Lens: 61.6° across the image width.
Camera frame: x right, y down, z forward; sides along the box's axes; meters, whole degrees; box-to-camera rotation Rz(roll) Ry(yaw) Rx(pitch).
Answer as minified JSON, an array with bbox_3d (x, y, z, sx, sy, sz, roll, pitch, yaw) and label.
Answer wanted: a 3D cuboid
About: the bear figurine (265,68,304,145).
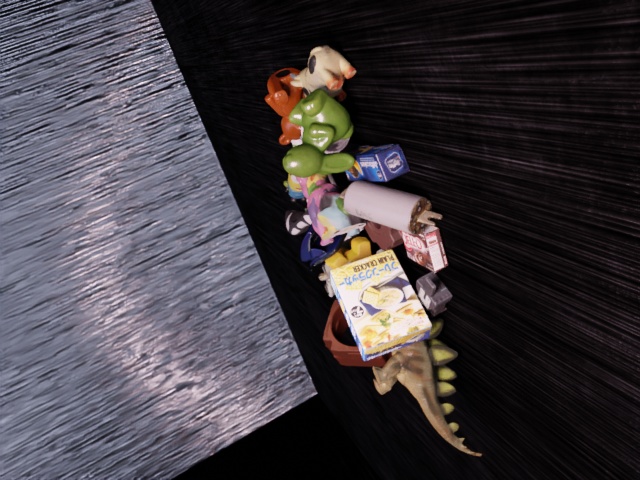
[{"bbox_3d":[-0.062,-0.317,1.331,0.132,0.120,0.195,50,161,48],"label":"bear figurine"}]

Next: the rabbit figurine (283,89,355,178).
[{"bbox_3d":[-0.011,-0.195,1.112,0.159,0.170,0.121,36,163,-28],"label":"rabbit figurine"}]

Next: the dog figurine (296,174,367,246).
[{"bbox_3d":[0.013,-0.105,1.254,0.191,0.108,0.219,116,131,-74],"label":"dog figurine"}]

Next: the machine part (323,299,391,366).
[{"bbox_3d":[0.123,0.230,1.413,0.087,0.201,0.201,60,-144,-40],"label":"machine part"}]

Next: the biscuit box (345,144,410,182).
[{"bbox_3d":[0.110,-0.161,1.128,0.062,0.059,0.203,67,165,-14],"label":"biscuit box"}]

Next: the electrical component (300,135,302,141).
[{"bbox_3d":[0.000,-0.261,1.296,0.102,0.045,0.078,9,141,27],"label":"electrical component"}]

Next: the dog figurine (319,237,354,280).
[{"bbox_3d":[0.091,0.057,1.532,0.172,0.121,0.190,26,135,11],"label":"dog figurine"}]

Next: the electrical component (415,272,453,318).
[{"bbox_3d":[0.244,0.108,1.157,0.075,0.048,0.119,54,162,31],"label":"electrical component"}]

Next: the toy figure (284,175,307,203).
[{"bbox_3d":[-0.065,-0.185,1.639,0.089,0.082,0.180,56,162,17],"label":"toy figure"}]

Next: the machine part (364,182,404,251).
[{"bbox_3d":[0.137,-0.059,1.221,0.179,0.056,0.179,55,163,26],"label":"machine part"}]

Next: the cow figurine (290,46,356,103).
[{"bbox_3d":[-0.001,-0.345,1.148,0.127,0.085,0.195,56,167,5],"label":"cow figurine"}]

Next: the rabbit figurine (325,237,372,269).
[{"bbox_3d":[0.082,0.063,1.422,0.162,0.122,0.173,53,167,-24],"label":"rabbit figurine"}]

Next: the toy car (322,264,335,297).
[{"bbox_3d":[0.053,0.124,1.791,0.056,0.073,0.201,54,163,35],"label":"toy car"}]

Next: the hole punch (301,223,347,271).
[{"bbox_3d":[-0.003,-0.004,1.358,0.092,0.142,0.116,38,135,-13],"label":"hole punch"}]

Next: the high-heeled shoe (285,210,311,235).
[{"bbox_3d":[-0.041,-0.083,1.515,0.249,0.086,0.145,35,135,48],"label":"high-heeled shoe"}]

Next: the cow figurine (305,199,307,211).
[{"bbox_3d":[-0.011,-0.105,1.629,0.167,0.068,0.098,104,142,-64],"label":"cow figurine"}]

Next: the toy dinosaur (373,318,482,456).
[{"bbox_3d":[0.213,0.278,1.238,0.105,0.199,0.471,81,170,-73],"label":"toy dinosaur"}]

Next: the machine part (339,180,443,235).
[{"bbox_3d":[0.133,-0.067,1.078,0.244,0.079,0.079,21,140,39],"label":"machine part"}]
